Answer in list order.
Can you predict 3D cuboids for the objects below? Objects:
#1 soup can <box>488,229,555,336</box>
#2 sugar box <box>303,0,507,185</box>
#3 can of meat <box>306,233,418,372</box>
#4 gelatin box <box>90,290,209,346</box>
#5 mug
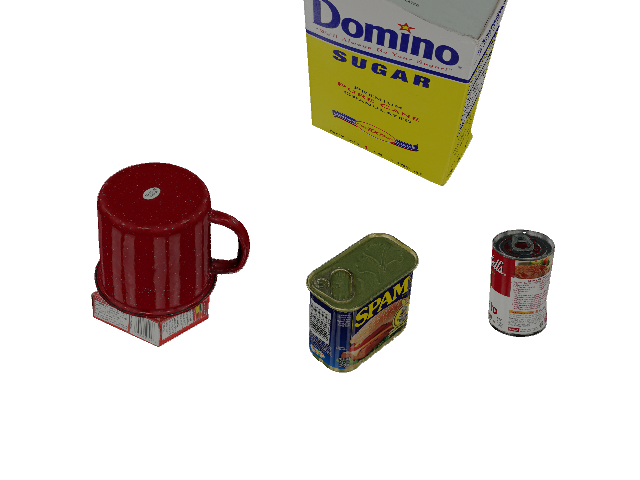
[{"bbox_3d":[0.224,0.048,1.194,0.068,0.102,0.068,-1,28,0],"label":"soup can"},{"bbox_3d":[0.040,-0.095,0.564,0.093,0.048,0.176,26,-14,10],"label":"sugar box"},{"bbox_3d":[0.035,0.056,0.936,0.101,0.084,0.057,-33,53,-33],"label":"can of meat"},{"bbox_3d":[-0.164,0.062,1.027,0.089,0.030,0.073,20,29,29],"label":"gelatin box"},{"bbox_3d":[-0.110,-0.002,0.788,0.117,0.081,0.093,8,42,2],"label":"mug"}]
